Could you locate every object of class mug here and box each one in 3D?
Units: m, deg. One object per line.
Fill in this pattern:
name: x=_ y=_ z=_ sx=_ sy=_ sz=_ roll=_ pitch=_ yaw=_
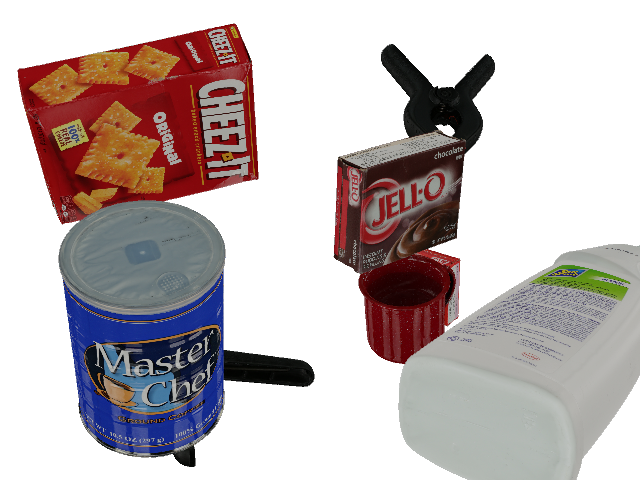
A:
mug: x=0.096 y=0.068 z=1.111 sx=0.117 sy=0.081 sz=0.093 roll=-31 pitch=43 yaw=-31

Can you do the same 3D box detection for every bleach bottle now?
bleach bottle: x=0.150 y=0.056 z=0.618 sx=0.103 sy=0.068 sz=0.250 roll=15 pitch=27 yaw=34

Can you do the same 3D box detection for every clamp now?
clamp: x=0.113 y=-0.142 z=1.081 sx=0.120 sy=0.039 sz=0.171 roll=7 pitch=45 yaw=6
clamp: x=-0.121 y=0.115 z=0.997 sx=0.164 sy=0.036 sz=0.210 roll=-23 pitch=42 yaw=-37

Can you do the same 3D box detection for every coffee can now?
coffee can: x=-0.114 y=0.059 z=0.706 sx=0.103 sy=0.140 sz=0.103 roll=2 pitch=40 yaw=-2

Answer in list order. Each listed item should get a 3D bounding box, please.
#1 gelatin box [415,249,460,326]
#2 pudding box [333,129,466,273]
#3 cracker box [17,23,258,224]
gelatin box: x=0.140 y=0.057 z=1.365 sx=0.073 sy=0.089 sz=0.030 roll=19 pitch=34 yaw=35
pudding box: x=0.064 y=-0.033 z=0.859 sx=0.113 sy=0.090 sz=0.039 roll=-20 pitch=35 yaw=-37
cracker box: x=-0.172 y=-0.110 z=1.053 sx=0.213 sy=0.072 sz=0.164 roll=-13 pitch=-38 yaw=-11
